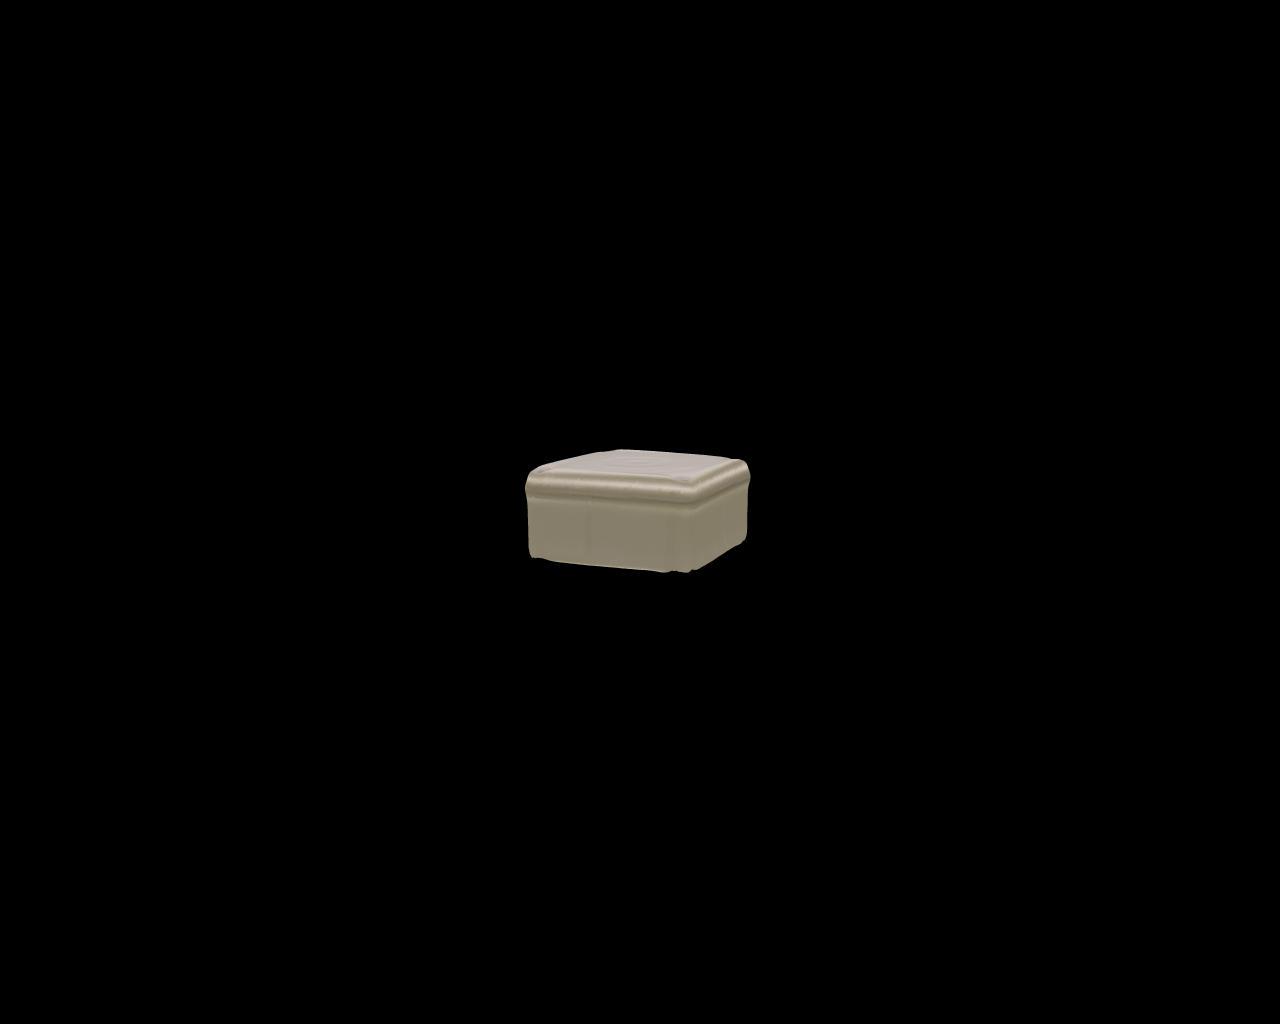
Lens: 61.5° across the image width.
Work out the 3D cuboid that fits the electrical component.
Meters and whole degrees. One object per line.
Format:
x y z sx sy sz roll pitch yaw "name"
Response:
0.001 -0.003 0.650 0.109 0.056 0.109 5 12 24 "electrical component"
